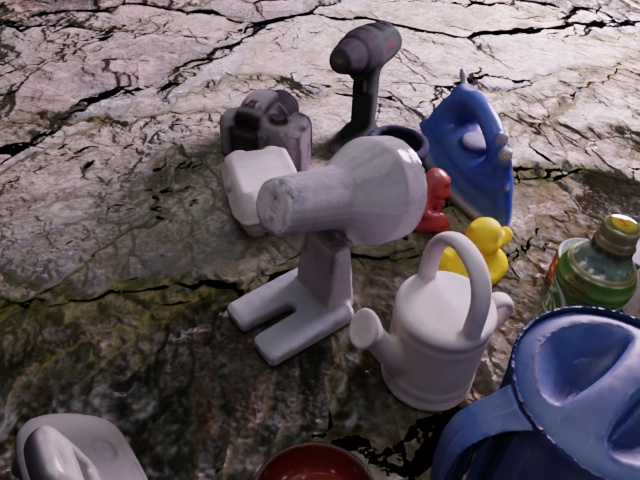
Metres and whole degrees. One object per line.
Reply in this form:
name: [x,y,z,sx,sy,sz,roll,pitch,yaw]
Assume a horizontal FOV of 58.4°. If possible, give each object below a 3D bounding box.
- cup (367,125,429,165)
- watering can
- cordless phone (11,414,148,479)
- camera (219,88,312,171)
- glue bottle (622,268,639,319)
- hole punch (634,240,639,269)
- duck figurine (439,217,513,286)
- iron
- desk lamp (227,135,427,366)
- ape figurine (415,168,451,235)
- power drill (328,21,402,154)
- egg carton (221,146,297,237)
cup: [0.096,-0.107,0.840,0.118,0.095,0.091,-6,43,-11]
watering can: [0.116,0.080,0.565,0.173,0.194,0.100,-30,52,-32]
cordless phone: [-0.189,0.174,0.441,0.094,0.185,0.147,-25,50,-29]
camera: [-0.070,-0.190,0.911,0.143,0.101,0.137,17,44,13]
glue bottle: [0.420,0.028,0.665,0.078,0.173,0.037,8,42,3]
hole punch: [0.480,0.003,0.759,0.100,0.091,0.109,32,49,27]
duck figurine: [0.197,0.010,0.729,0.105,0.086,0.077,-9,44,-15]
iron: [0.239,-0.140,0.855,0.119,0.141,0.258,-6,43,-11]
desk lamp: [0.006,0.002,0.625,0.204,0.214,0.117,-27,51,-30]
ape figurine: [0.156,-0.057,0.794,0.076,0.092,0.078,18,44,15]
power drill: [0.065,-0.235,0.893,0.075,0.208,0.230,18,44,14]
egg carton: [-0.079,-0.073,0.806,0.107,0.069,0.150,-11,45,-16]
